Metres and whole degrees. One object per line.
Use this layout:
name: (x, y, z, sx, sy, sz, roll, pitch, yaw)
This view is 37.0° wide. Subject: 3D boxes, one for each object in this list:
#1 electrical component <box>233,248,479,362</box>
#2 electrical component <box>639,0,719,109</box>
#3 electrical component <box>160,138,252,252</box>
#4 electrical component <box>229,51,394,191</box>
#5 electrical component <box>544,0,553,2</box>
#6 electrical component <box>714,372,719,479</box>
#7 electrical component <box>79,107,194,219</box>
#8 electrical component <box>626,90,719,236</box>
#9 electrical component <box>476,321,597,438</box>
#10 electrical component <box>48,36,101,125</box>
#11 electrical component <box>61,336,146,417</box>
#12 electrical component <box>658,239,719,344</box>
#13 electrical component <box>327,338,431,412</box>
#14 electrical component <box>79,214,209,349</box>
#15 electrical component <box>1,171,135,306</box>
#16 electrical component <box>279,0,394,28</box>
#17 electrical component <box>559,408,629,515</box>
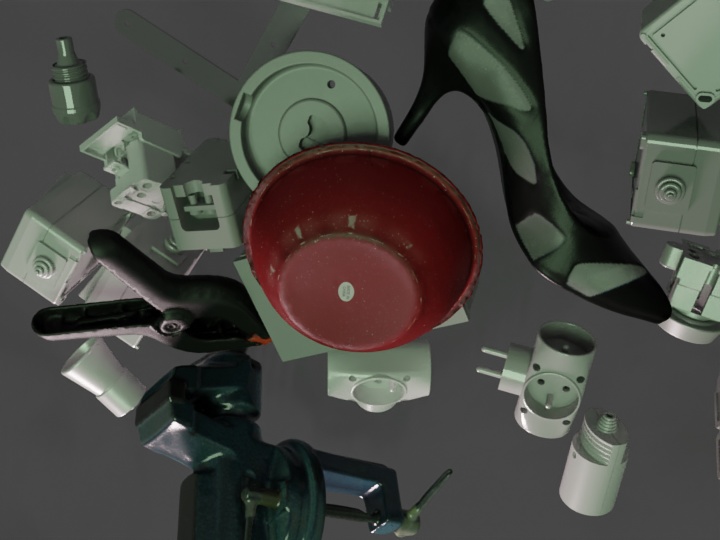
electrical component: (0.000, 0.000, 0.779, 0.150, 0.061, 0.089, -14, 114, 23)
electrical component: (0.219, -0.152, 0.625, 0.061, 0.061, 0.096, 45, 121, -11)
electrical component: (-0.097, -0.052, 0.762, 0.050, 0.089, 0.055, -2, 118, 18)
electrical component: (-0.028, -0.093, 0.730, 0.108, 0.060, 0.108, 2, 101, 11)
electrical component: (0.124, -0.191, 0.637, 0.047, 0.055, 0.055, -18, 112, 29)
electrical component: (0.299, 0.053, 0.692, 0.060, 0.105, 0.186, 27, 123, 1)
electrical component: (-0.155, -0.074, 0.775, 0.042, 0.063, 0.081, -30, 149, 30)
electrical component: (0.200, -0.064, 0.661, 0.061, 0.096, 0.061, 9, 121, 11)
electrical component: (0.126, 0.076, 0.795, 0.079, 0.044, 0.077, 15, 122, 9)
electrical component: (-0.209, -0.138, 0.780, 0.035, 0.035, 0.061, 3, 117, 15)
electrical component: (-0.214, 0.092, 0.910, 0.044, 0.044, 0.065, -32, 110, 29)
electrical component: (0.230, 0.016, 0.729, 0.066, 0.048, 0.055, 19, 115, 6)
electrical component: (0.013, 0.084, 0.830, 0.077, 0.044, 0.079, 0, 144, -2)
electrical component: (-0.166, 0.000, 0.829, 0.061, 0.061, 0.096, 35, 123, -5)
electrical component: (-0.226, -0.025, 0.813, 0.061, 0.096, 0.061, 35, 123, -2)
electrical component: (-0.034, -0.207, 0.662, 0.121, 0.063, 0.078, 17, 82, 7)
electrical component: (0.181, 0.141, 0.816, 0.043, 0.043, 0.081, 13, 122, 10)
